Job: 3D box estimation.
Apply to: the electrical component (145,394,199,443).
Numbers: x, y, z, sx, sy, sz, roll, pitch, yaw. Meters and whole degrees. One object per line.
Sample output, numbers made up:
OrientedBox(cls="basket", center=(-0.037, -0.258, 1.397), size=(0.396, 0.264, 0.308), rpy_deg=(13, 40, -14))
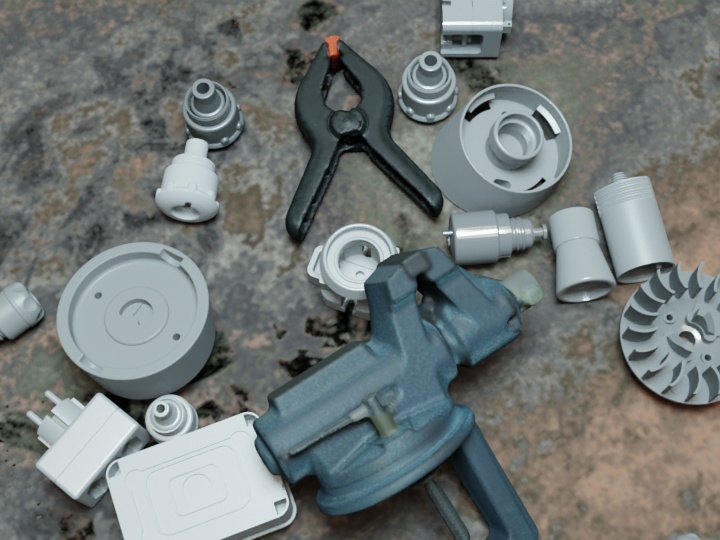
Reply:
OrientedBox(cls="electrical component", center=(-0.134, 0.104, 0.756), size=(0.035, 0.061, 0.035), rpy_deg=(0, 70, 1))

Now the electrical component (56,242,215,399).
OrientedBox(cls="electrical component", center=(-0.156, 0.041, 0.776), size=(0.108, 0.060, 0.108), rpy_deg=(-2, 61, 4))

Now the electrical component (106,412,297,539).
OrientedBox(cls="electrical component", center=(-0.108, 0.154, 0.740), size=(0.113, 0.057, 0.078), rpy_deg=(-20, 71, -6))

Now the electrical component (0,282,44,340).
OrientedBox(cls="electrical component", center=(-0.268, 0.038, 0.797), size=(0.061, 0.035, 0.035), rpy_deg=(-37, 74, -9))

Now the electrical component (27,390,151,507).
OrientedBox(cls="electrical component", center=(-0.201, 0.116, 0.760), size=(0.077, 0.047, 0.065), rpy_deg=(36, 75, 13))

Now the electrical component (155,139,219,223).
OrientedBox(cls="electrical component", center=(-0.130, -0.071, 0.828), size=(0.048, 0.048, 0.062), rpy_deg=(4, 64, 3))

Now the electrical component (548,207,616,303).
OrientedBox(cls="electrical component", center=(0.163, -0.014, 0.803), size=(0.044, 0.044, 0.065), rpy_deg=(-7, 66, -1))

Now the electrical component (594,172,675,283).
OrientedBox(cls="electrical component", center=(0.204, -0.035, 0.808), size=(0.043, 0.043, 0.081), rpy_deg=(-10, 70, -2))

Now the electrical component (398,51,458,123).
OrientedBox(cls="electrical component", center=(0.054, -0.148, 0.840), size=(0.048, 0.062, 0.048), rpy_deg=(0, 71, 1))

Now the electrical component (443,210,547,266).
OrientedBox(cls="electrical component", center=(0.101, -0.025, 0.808), size=(0.078, 0.040, 0.040), rpy_deg=(-5, 71, -1))

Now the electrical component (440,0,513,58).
OrientedBox(cls="electrical component", center=(0.094, -0.222, 0.872), size=(0.056, 0.050, 0.089), rpy_deg=(0, 71, 2))

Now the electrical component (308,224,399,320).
OrientedBox(cls="electrical component", center=(0.000, 0.000, 0.792), size=(0.078, 0.057, 0.058), rpy_deg=(18, 72, 8))

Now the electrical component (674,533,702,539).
OrientedBox(cls="electrical component", center=(0.207, 0.205, 0.728), size=(0.061, 0.035, 0.035), rpy_deg=(-24, 72, -4))

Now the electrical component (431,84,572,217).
OrientedBox(cls="electrical component", center=(0.111, -0.092, 0.832), size=(0.099, 0.064, 0.099), rpy_deg=(4, 72, -12))

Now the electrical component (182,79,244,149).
OrientedBox(cls="electrical component", center=(-0.117, -0.126, 0.836), size=(0.048, 0.062, 0.048), rpy_deg=(0, 71, 1))
